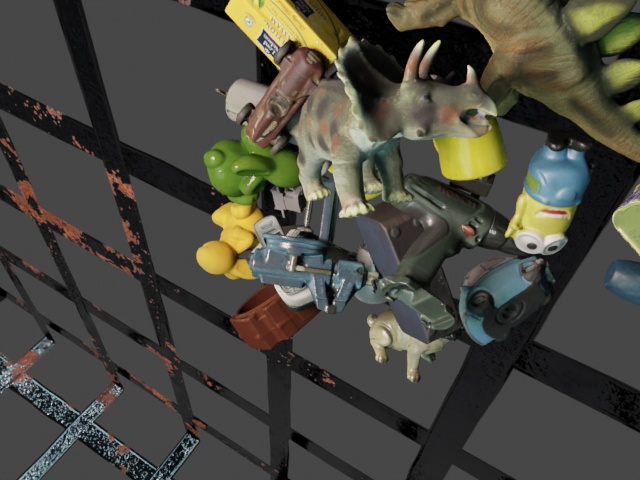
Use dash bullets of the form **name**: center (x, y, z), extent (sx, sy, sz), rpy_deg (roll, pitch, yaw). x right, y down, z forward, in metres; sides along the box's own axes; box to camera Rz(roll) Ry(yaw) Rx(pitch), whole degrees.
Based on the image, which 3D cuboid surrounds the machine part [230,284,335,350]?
- **machine part**: center (-0.078, 0.134, 1.124), extent (0.087, 0.201, 0.201), rpy_deg (54, 155, -7)

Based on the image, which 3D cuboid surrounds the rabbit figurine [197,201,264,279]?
- **rabbit figurine**: center (-0.190, 0.015, 1.141), extent (0.122, 0.173, 0.162), rpy_deg (-2, 122, 37)

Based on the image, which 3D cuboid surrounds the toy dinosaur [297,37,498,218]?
- **toy dinosaur**: center (0.033, -0.139, 0.673), extent (0.405, 0.131, 0.192), rpy_deg (-157, 58, -65)

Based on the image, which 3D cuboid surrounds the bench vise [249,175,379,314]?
- **bench vise**: center (-0.001, -0.002, 0.906), extent (0.224, 0.240, 0.129), rpy_deg (7, 178, 12)

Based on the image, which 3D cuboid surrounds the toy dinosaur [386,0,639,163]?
- **toy dinosaur**: center (0.237, -0.212, 0.585), extent (0.471, 0.105, 0.198), rpy_deg (43, 135, -8)

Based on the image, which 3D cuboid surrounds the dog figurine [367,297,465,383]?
- **dog figurine**: center (0.186, 0.154, 1.037), extent (0.172, 0.121, 0.190), rpy_deg (28, 128, 10)

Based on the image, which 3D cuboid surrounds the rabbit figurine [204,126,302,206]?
- **rabbit figurine**: center (-0.104, -0.138, 0.943), extent (0.170, 0.121, 0.159), rpy_deg (4, 165, 19)

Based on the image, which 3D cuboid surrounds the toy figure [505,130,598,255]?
- **toy figure**: center (0.308, -0.060, 0.712), extent (0.082, 0.089, 0.179), rpy_deg (20, 130, 26)

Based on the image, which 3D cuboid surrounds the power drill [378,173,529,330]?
- **power drill**: center (0.188, 0.021, 0.763), extent (0.232, 0.207, 0.086), rpy_deg (33, 159, -5)

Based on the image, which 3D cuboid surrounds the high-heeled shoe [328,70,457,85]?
- **high-heeled shoe**: center (0.074, -0.186, 0.729), extent (0.249, 0.145, 0.086), rpy_deg (3, 128, 37)

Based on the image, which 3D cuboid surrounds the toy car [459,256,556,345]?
- **toy car**: center (0.281, 0.079, 0.848), extent (0.109, 0.161, 0.103), rpy_deg (45, -173, -39)

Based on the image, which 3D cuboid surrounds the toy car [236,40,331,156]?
- **toy car**: center (-0.059, -0.199, 0.787), extent (0.089, 0.053, 0.202), rpy_deg (41, 137, -9)

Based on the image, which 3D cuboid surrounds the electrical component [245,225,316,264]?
- **electrical component**: center (-0.068, 0.024, 1.092), extent (0.134, 0.115, 0.058), rpy_deg (0, 130, 43)

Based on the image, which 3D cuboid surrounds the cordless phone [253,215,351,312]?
- **cordless phone**: center (-0.032, 0.026, 0.995), extent (0.184, 0.147, 0.089), rpy_deg (64, 170, 1)

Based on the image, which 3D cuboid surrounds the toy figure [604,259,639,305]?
- **toy figure**: center (0.471, 0.074, 0.726), extent (0.155, 0.064, 0.057), rpy_deg (24, 103, 14)

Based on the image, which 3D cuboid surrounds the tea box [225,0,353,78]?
- **tea box**: center (-0.042, -0.307, 0.770), extent (0.169, 0.068, 0.098), rpy_deg (44, 143, -7)

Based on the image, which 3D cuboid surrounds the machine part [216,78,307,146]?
- **machine part**: center (-0.068, -0.208, 0.887), extent (0.243, 0.079, 0.079), rpy_deg (23, 140, 21)

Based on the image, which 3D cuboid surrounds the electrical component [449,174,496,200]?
- **electrical component**: center (0.219, -0.088, 0.782), extent (0.063, 0.021, 0.094), rpy_deg (21, 162, 11)

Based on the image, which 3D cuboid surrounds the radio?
- **radio**: center (0.146, 0.051, 0.886), extent (0.229, 0.073, 0.131), rpy_deg (66, 168, -10)

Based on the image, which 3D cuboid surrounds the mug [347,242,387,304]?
- **mug**: center (0.093, 0.050, 1.019), extent (0.110, 0.081, 0.107), rpy_deg (24, 131, 35)
